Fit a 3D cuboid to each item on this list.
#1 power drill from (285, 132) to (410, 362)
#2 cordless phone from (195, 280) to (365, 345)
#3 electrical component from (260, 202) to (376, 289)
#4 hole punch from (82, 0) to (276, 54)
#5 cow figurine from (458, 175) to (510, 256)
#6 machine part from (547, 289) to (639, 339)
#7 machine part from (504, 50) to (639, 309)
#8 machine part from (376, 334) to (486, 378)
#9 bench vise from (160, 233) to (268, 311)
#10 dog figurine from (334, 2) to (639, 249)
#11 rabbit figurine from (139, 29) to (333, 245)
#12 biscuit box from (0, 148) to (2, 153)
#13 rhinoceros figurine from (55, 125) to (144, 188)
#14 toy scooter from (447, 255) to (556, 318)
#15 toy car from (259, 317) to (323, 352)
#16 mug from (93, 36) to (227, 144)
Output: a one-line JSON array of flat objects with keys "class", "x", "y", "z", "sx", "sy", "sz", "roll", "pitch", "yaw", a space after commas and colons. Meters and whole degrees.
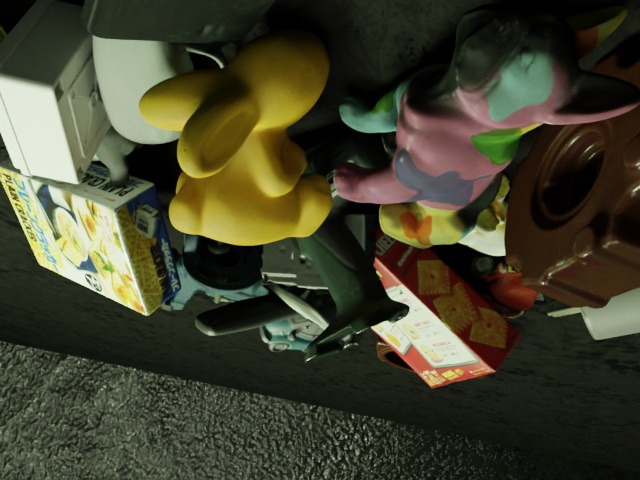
[{"class": "power drill", "x": -0.012, "y": 0.013, "z": 0.548, "sx": 0.232, "sy": 0.207, "sz": 0.086, "roll": -31, "pitch": 157, "yaw": 29}, {"class": "cordless phone", "x": -0.049, "y": 0.092, "z": 0.666, "sx": 0.184, "sy": 0.088, "sz": 0.147, "roll": -12, "pitch": -158, "yaw": -34}, {"class": "electrical component", "x": -0.001, "y": -0.002, "z": 0.613, "sx": 0.134, "sy": 0.114, "sz": 0.058, "roll": -1, "pitch": 180, "yaw": 29}, {"class": "hole punch", "x": -0.082, "y": -0.183, "z": 0.324, "sx": 0.116, "sy": 0.092, "sz": 0.142, "roll": -7, "pitch": 167, "yaw": -35}, {"class": "cow figurine", "x": 0.217, "y": -0.005, "z": 0.561, "sx": 0.167, "sy": 0.068, "sz": 0.098, "roll": 19, "pitch": 162, "yaw": -5}, {"class": "machine part", "x": 0.365, "y": 0.051, "z": 0.560, "sx": 0.243, "sy": 0.079, "sz": 0.079, "roll": -21, "pitch": 141, "yaw": 31}, {"class": "machine part", "x": 0.193, "y": -0.041, "z": 0.375, "sx": 0.056, "sy": 0.179, "sz": 0.179, "roll": 19, "pitch": 156, "yaw": -5}, {"class": "machine part", "x": 0.206, "y": 0.185, "z": 0.967, "sx": 0.201, "sy": 0.087, "sz": 0.201, "roll": 8, "pitch": 154, "yaw": 12}, {"class": "bench vise", "x": -0.162, "y": 0.006, "z": 0.734, "sx": 0.224, "sy": 0.129, "sz": 0.240, "roll": 22, "pitch": 136, "yaw": 3}, {"class": "dog figurine", "x": 0.124, "y": -0.079, "z": 0.403, "sx": 0.219, "sy": 0.108, "sz": 0.191, "roll": -16, "pitch": 143, "yaw": 43}, {"class": "rabbit figurine", "x": -0.059, "y": -0.089, "z": 0.433, "sx": 0.162, "sy": 0.122, "sz": 0.173, "roll": -5, "pitch": 134, "yaw": -45}, {"class": "biscuit box", "x": -0.372, "y": -0.148, "z": 0.469, "sx": 0.059, "sy": 0.063, "sz": 0.202, "roll": 2, "pitch": 130, "yaw": 19}, {"class": "rhinoceros figurine", "x": -0.280, "y": -0.116, "z": 0.564, "sx": 0.190, "sy": 0.073, "sz": 0.112, "roll": 10, "pitch": 157, "yaw": 6}, {"class": "toy scooter", "x": 0.217, "y": 0.054, "z": 0.689, "sx": 0.135, "sy": 0.075, "sz": 0.183, "roll": 12, "pitch": 161, "yaw": 6}, {"class": "toy car", "x": -0.034, "y": 0.147, "z": 0.991, "sx": 0.103, "sy": 0.109, "sz": 0.161, "roll": -29, "pitch": 145, "yaw": 32}, {"class": "mug", "x": -0.131, "y": -0.140, "z": 0.433, "sx": 0.110, "sy": 0.081, "sz": 0.107, "roll": 3, "pitch": 152, "yaw": 0}]
